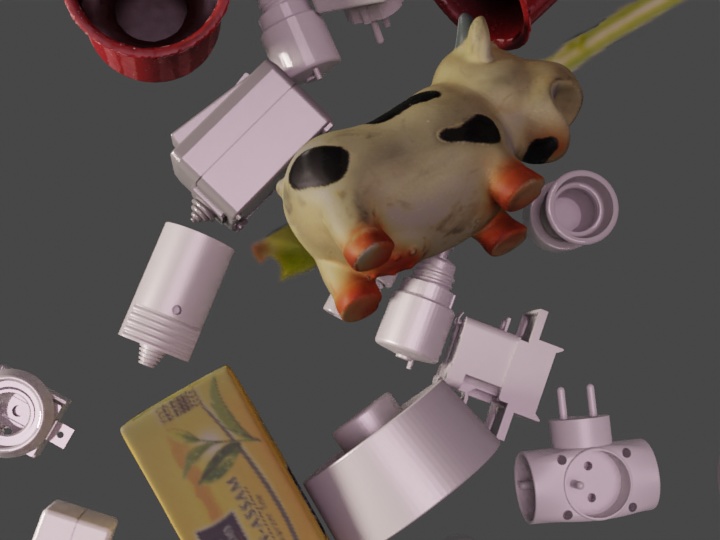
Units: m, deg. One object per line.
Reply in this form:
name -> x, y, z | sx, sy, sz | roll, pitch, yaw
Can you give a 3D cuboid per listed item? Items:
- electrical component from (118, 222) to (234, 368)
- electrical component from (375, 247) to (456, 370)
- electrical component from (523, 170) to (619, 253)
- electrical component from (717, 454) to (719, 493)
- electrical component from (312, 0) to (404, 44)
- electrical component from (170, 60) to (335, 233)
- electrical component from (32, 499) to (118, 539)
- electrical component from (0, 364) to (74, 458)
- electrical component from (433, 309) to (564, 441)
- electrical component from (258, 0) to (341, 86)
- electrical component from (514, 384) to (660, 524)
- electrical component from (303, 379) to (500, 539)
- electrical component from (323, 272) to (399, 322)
electrical component -> -0.108, 0.018, 0.625 | 0.043, 0.043, 0.081 | 22, 82, -6
electrical component -> 0.038, 0.020, 0.647 | 0.040, 0.040, 0.078 | 22, 82, -6
electrical component -> 0.127, -0.034, 0.657 | 0.045, 0.055, 0.045 | 1, 85, -8
electrical component -> 0.284, 0.127, 0.673 | 0.099, 0.064, 0.099 | 4, 79, -21
electrical component -> 0.003, -0.174, 0.649 | 0.047, 0.076, 0.065 | -5, 41, 23
electrical component -> -0.071, -0.069, 0.628 | 0.061, 0.062, 0.096 | 44, 81, -1
electrical component -> -0.149, 0.174, 0.603 | 0.077, 0.047, 0.065 | 19, 83, -6
electrical component -> -0.193, 0.079, 0.601 | 0.066, 0.055, 0.048 | 30, 82, -5
electrical component -> 0.081, 0.058, 0.649 | 0.064, 0.042, 0.081 | 21, 82, -5
electrical component -> -0.042, -0.147, 0.650 | 0.040, 0.040, 0.078 | -24, 89, -9
electrical component -> 0.135, 0.109, 0.651 | 0.077, 0.044, 0.079 | -5, 85, -8
electrical component -> 0.018, 0.104, 0.605 | 0.108, 0.108, 0.060 | -36, 85, -9
electrical component -> 0.000, 0.000, 0.642 | 0.043, 0.043, 0.062 | 29, 83, -5
